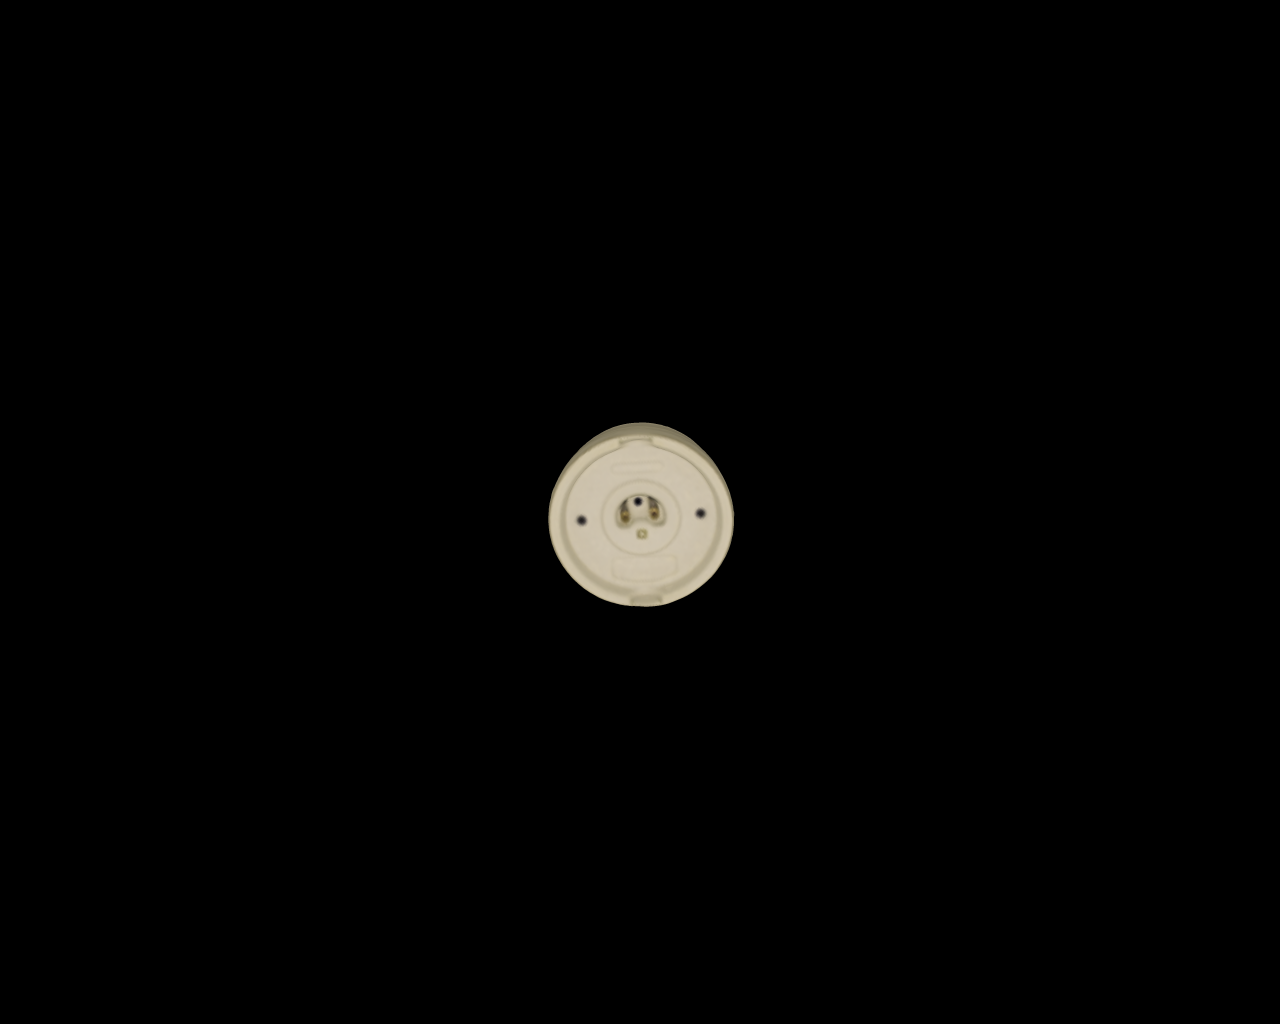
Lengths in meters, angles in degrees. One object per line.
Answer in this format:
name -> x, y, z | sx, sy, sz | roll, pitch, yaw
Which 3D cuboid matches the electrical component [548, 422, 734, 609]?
electrical component -> 0.001, -0.003, 0.650 | 0.108, 0.108, 0.060 | 0, 18, 0
